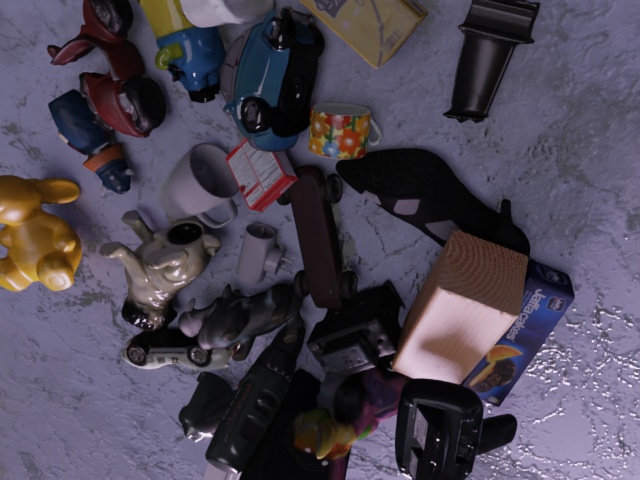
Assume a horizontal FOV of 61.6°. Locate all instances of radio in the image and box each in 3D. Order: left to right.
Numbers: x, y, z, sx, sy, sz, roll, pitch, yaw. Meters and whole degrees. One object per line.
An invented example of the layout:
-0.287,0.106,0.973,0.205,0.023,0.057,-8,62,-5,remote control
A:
-0.027,0.312,0.789,0.131,0.230,0.073,37,121,-8,radio

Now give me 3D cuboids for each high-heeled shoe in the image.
0.140,-0.030,0.676,0.249,0.086,0.145,21,152,26,high-heeled shoe

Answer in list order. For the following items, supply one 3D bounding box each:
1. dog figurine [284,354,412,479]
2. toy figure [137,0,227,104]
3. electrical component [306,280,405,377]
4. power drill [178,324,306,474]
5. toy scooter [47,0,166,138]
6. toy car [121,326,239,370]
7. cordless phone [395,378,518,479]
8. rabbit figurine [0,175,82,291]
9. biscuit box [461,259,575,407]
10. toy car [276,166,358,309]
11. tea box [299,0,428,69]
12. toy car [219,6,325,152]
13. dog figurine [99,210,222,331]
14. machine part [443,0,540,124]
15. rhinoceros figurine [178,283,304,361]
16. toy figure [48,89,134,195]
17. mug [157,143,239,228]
0.057,0.233,0.729,0.192,0.219,0.108,-5,117,20,dog figurine
-0.166,-0.256,0.639,0.089,0.082,0.180,-6,116,19,toy figure
0.049,0.123,0.725,0.115,0.134,0.058,-27,105,25,electrical component
-0.121,0.236,0.828,0.207,0.232,0.086,-17,129,45,power drill
-0.285,-0.217,0.699,0.135,0.075,0.183,-7,110,21,toy scooter
-0.226,0.173,0.869,0.202,0.073,0.056,-4,113,19,toy car
0.193,0.239,0.696,0.184,0.089,0.146,-8,114,-23,cordless phone
-0.419,-0.028,0.786,0.122,0.162,0.173,2,137,19,rabbit figurine
0.252,0.123,0.703,0.063,0.059,0.202,23,120,5,biscuit box
-0.001,-0.002,0.726,0.089,0.053,0.202,-4,110,25,toy car
0.026,-0.265,0.563,0.169,0.098,0.068,41,119,-3,tea box
-0.066,-0.190,0.629,0.103,0.109,0.161,23,112,25,toy car
-0.223,0.061,0.813,0.173,0.121,0.190,9,131,17,dog figurine
0.181,-0.193,0.585,0.084,0.039,0.138,17,118,2,machine part
-0.117,0.110,0.788,0.190,0.112,0.073,-16,139,10,rhinoceros figurine
-0.316,-0.135,0.759,0.064,0.058,0.154,-17,114,31,toy figure
-0.166,-0.064,0.738,0.107,0.081,0.109,-24,112,38,mug
